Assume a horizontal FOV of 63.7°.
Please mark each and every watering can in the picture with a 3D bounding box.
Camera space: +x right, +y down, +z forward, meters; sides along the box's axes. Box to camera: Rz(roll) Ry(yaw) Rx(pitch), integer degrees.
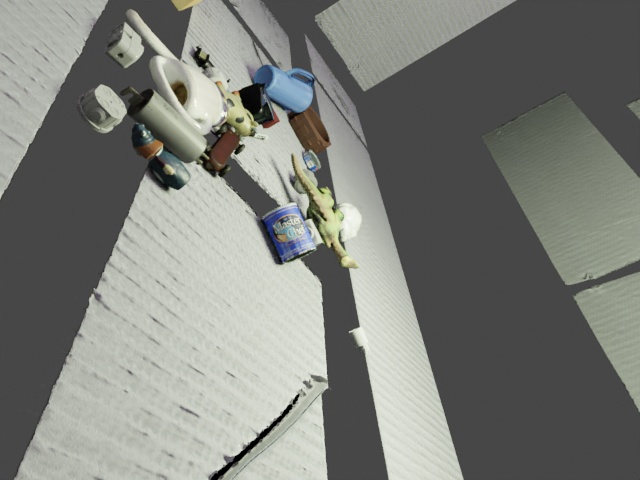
[{"bbox_3d":[-0.345,-0.400,1.273,0.351,0.103,0.224,62,17,12],"label":"watering can"}]

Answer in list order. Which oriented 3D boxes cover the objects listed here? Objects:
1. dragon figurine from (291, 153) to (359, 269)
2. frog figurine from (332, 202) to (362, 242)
[{"bbox_3d":[0.005,-0.081,1.618,0.407,0.122,0.245,58,4,-12],"label":"dragon figurine"},{"bbox_3d":[0.100,-0.066,1.937,0.162,0.122,0.135,-98,175,-72],"label":"frog figurine"}]
